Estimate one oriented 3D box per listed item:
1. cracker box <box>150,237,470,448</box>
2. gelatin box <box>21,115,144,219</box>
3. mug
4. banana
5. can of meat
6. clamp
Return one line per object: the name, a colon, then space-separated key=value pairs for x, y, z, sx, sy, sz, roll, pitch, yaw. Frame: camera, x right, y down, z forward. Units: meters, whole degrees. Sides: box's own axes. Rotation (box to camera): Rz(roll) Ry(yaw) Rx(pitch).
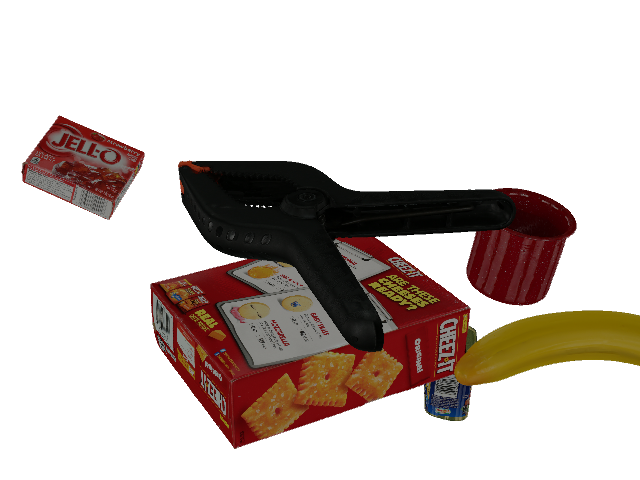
cracker box: x=-0.011 y=0.074 z=0.881 sx=0.213 sy=0.072 sz=0.164 roll=-14 pitch=30 yaw=-26
gelatin box: x=-0.216 y=-0.068 z=0.975 sx=0.089 sy=0.073 sz=0.030 roll=24 pitch=-45 yaw=-2
mug: x=0.181 y=0.001 z=1.024 sx=0.093 sy=0.081 sz=0.117 roll=-6 pitch=35 yaw=-25
banana: x=0.193 y=0.080 z=0.789 sx=0.197 sy=0.037 sz=0.069 roll=2 pitch=33 yaw=-5
can of meat: x=0.155 y=0.156 z=1.278 sx=0.057 sy=0.084 sz=0.102 roll=7 pitch=19 yaw=3
clamp: x=0.003 y=-0.014 z=0.652 sx=0.210 sy=0.036 sz=0.164 roll=24 pitch=39 yaw=35
